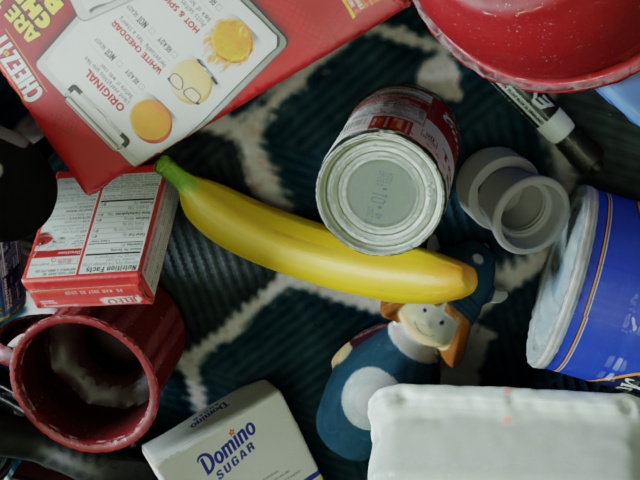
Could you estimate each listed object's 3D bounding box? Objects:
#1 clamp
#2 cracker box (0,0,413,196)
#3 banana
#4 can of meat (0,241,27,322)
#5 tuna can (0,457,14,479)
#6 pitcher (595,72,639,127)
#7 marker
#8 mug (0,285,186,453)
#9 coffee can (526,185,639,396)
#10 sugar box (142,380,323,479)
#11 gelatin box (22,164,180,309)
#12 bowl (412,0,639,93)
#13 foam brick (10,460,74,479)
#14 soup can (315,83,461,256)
[{"bbox_3d":[-0.171,0.129,0.681,0.171,0.120,0.039,19,99,-1],"label":"clamp"},{"bbox_3d":[-0.077,-0.147,0.567,0.214,0.072,0.164,-27,103,21],"label":"cracker box"},{"bbox_3d":[-0.004,0.004,0.614,0.198,0.069,0.037,19,80,16],"label":"banana"},{"bbox_3d":[-0.239,0.004,0.672,0.102,0.057,0.084,5,116,9],"label":"can of meat"},{"bbox_3d":[-0.250,0.141,0.714,0.086,0.086,0.034,36,113,-5],"label":"tuna can"},{"bbox_3d":[0.209,-0.165,0.472,0.243,0.144,0.149,-45,66,27],"label":"pitcher"},{"bbox_3d":[0.112,-0.081,0.585,0.121,0.020,0.020,44,114,-8],"label":"marker"},{"bbox_3d":[-0.144,0.069,0.664,0.117,0.081,0.093,7,114,8],"label":"mug"},{"bbox_3d":[0.193,0.038,0.571,0.140,0.102,0.103,16,114,4],"label":"coffee can"},{"bbox_3d":[-0.035,0.187,0.693,0.093,0.048,0.176,-28,105,-15],"label":"sugar box"},{"bbox_3d":[-0.127,-0.002,0.628,0.073,0.089,0.030,-4,141,13],"label":"gelatin box"},{"bbox_3d":[0.091,-0.141,0.451,0.162,0.055,0.162,8,104,32],"label":"bowl"},{"bbox_3d":[-0.179,0.185,0.737,0.053,0.051,0.078,11,114,6],"label":"foam brick"},{"bbox_3d":[0.038,-0.040,0.571,0.068,0.102,0.068,4,111,10],"label":"soup can"}]
